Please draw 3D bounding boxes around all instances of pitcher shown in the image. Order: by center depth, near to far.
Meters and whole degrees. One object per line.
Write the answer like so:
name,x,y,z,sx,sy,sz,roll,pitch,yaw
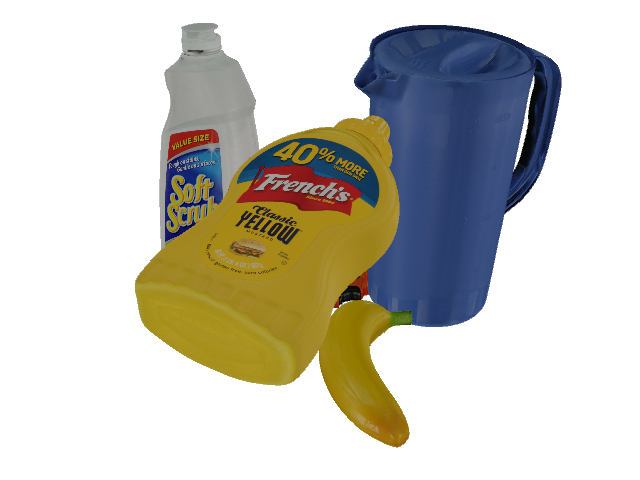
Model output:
pitcher,0.111,-0.054,0.910,0.149,0.243,0.144,12,31,16

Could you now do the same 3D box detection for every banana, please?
banana,0.032,0.086,0.782,0.069,0.037,0.197,2,23,5

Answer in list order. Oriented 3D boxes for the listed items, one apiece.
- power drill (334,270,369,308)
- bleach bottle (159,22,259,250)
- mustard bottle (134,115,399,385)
power drill,0.054,0.061,1.240,0.187,0.057,0.184,0,28,4
bleach bottle,-0.095,-0.054,0.885,0.103,0.251,0.067,13,29,32
mustard bottle,-0.011,-0.010,0.588,0.096,0.058,0.191,19,47,22
